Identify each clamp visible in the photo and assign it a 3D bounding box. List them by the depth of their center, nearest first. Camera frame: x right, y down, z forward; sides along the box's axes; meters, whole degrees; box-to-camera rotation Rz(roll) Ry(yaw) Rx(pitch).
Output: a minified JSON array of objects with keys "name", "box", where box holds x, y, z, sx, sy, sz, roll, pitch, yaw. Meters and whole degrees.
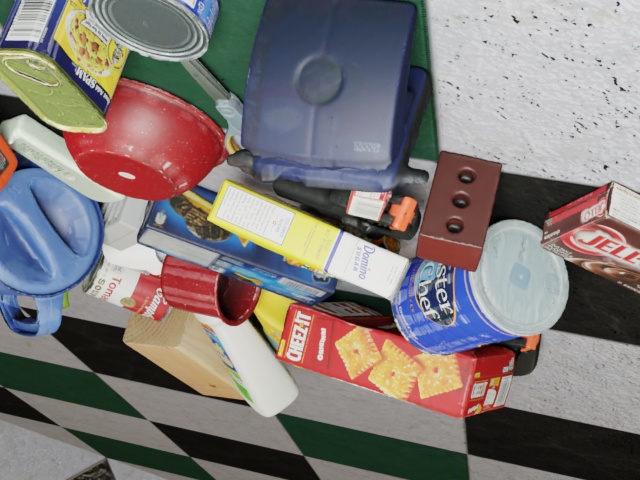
[{"name":"clamp","box":[0.043,-0.023,0.924,0.120,0.039,0.172,19,180,-31]},{"name":"clamp","box":[0.181,0.132,1.252,0.164,0.036,0.210,26,154,-9]}]

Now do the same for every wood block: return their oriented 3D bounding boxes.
[{"name":"wood block","box":[-0.161,0.137,1.425,0.091,0.090,0.206,3,155,27]}]

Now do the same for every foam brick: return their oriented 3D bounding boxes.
[{"name":"foam brick","box":[0.112,-0.023,0.864,0.053,0.078,0.051,13,160,6]}]

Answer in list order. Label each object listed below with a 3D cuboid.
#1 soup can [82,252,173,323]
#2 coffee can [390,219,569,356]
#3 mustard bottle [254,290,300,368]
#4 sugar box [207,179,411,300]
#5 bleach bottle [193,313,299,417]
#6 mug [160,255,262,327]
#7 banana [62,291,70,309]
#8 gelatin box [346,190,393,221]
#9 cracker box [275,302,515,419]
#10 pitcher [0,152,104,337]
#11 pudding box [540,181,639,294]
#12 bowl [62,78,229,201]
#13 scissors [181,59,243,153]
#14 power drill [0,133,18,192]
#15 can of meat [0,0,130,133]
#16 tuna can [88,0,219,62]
[{"name":"soup can","box":[-0.226,0.050,1.284,0.102,0.068,0.069,24,157,-21]},{"name":"coffee can","box":[0.143,0.047,0.979,0.102,0.102,0.141,24,157,-20]},{"name":"mustard bottle","box":[-0.026,0.116,1.319,0.096,0.058,0.191,25,161,15]},{"name":"sugar box","box":[-0.006,0.001,0.957,0.176,0.048,0.093,26,-179,7]},{"name":"bleach bottle","box":[-0.110,0.111,1.317,0.103,0.068,0.250,41,164,47]},{"name":"mug","box":[-0.114,0.040,1.177,0.082,0.093,0.117,9,-168,29]},{"name":"banana","box":[-0.288,0.017,1.257,0.037,0.069,0.198,-20,166,-28]},{"name":"gelatin box","box":[0.046,-0.065,0.810,0.030,0.073,0.089,14,158,0]},{"name":"cracker box","box":[0.086,0.123,1.146,0.214,0.072,0.164,16,-177,25]},{"name":"pitcher","box":[-0.338,0.011,1.155,0.145,0.149,0.243,40,156,-23]},{"name":"pudding box","box":[0.253,0.001,0.877,0.113,0.039,0.090,22,158,-16]},{"name":"bowl","box":[-0.164,-0.079,0.944,0.162,0.055,0.162,13,158,5]},{"name":"scissors","box":[-0.054,-0.103,0.863,0.096,0.016,0.201,9,158,14]},{"name":"power drill","box":[-0.382,-0.110,0.977,0.188,0.057,0.184,18,154,24]},{"name":"can of meat","box":[-0.183,-0.139,0.769,0.058,0.084,0.102,6,157,24]},{"name":"tuna can","box":[-0.114,-0.161,0.737,0.086,0.033,0.086,13,159,5]}]
